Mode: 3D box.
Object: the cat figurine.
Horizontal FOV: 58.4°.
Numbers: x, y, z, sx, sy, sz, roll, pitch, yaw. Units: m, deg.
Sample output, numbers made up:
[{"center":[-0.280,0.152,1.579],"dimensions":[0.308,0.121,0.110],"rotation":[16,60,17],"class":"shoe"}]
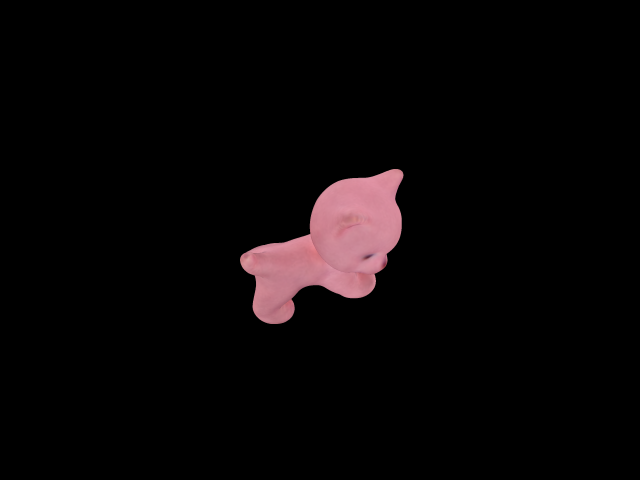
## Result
[{"center":[0.004,0.001,0.400],"dimensions":[0.128,0.118,0.067],"rotation":[-19,70,-7],"class":"cat figurine"}]
